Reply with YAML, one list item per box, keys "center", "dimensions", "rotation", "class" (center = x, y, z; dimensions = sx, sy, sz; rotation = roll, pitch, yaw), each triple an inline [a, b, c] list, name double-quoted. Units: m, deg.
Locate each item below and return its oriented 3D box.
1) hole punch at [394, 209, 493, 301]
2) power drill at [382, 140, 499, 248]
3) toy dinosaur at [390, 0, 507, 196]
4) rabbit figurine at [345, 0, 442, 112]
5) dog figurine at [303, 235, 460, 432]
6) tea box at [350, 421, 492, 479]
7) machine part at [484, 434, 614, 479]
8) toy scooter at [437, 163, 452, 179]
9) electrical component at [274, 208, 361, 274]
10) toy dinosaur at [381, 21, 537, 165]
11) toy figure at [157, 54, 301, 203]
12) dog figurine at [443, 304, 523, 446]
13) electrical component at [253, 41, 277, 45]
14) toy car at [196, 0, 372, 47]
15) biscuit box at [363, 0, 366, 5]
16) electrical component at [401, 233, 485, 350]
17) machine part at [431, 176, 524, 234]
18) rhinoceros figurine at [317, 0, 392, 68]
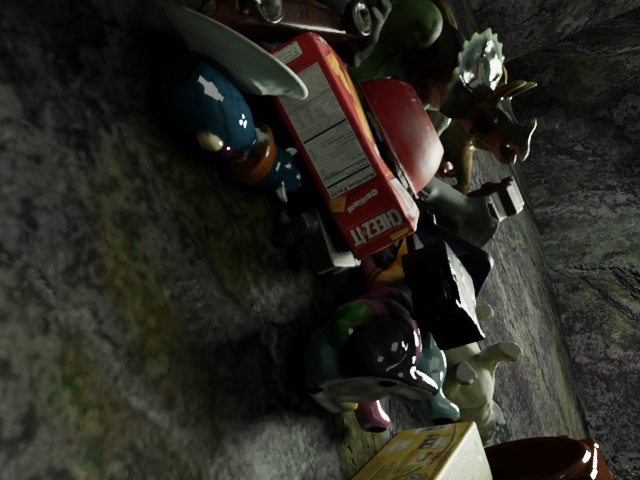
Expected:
- center: [0.138, 0.050, 0.685]
  dimensions: [0.092, 0.116, 0.142]
  rotation: [-37, 149, -33]
  class: "hole punch"
- center: [0.154, -0.060, 0.784]
  dimensions: [0.207, 0.086, 0.232]
  rotation: [27, 33, -10]
  class: "power drill"
- center: [0.229, -0.275, 0.962]
  dimensions: [0.105, 0.199, 0.471]
  rotation: [41, 50, -60]
  class: "toy dinosaur"
- center: [0.089, -0.271, 0.740]
  dimensions: [0.121, 0.170, 0.159]
  rotation: [54, 33, -32]
  class: "rabbit figurine"
- center: [0.062, 0.075, 0.559]
  dimensions: [0.191, 0.108, 0.219]
  rotation: [44, 34, -39]
  class: "dog figurine"
- center: [0.103, 0.244, 0.536]
  dimensions: [0.169, 0.098, 0.068]
  rotation: [-4, 77, -61]
  class: "tea box"
- center: [0.232, 0.301, 0.627]
  dimensions: [0.201, 0.202, 0.087]
  rotation: [2, 70, -62]
  class: "machine part"
- center: [0.226, -0.204, 1.065]
  dimensions: [0.135, 0.075, 0.183]
  rotation: [-38, 112, -60]
  class: "toy scooter"
- center: [-0.002, -0.001, 0.543]
  dimensions: [0.102, 0.045, 0.078]
  rotation: [-7, 77, -64]
  class: "electrical component"
- center: [0.168, -0.253, 0.797]
  dimensions: [0.131, 0.192, 0.405]
  rotation: [20, 35, -29]
  class: "toy dinosaur"
- center: [-0.069, -0.088, 0.456]
  dimensions: [0.064, 0.058, 0.154]
  rotation: [-57, 138, -12]
  class: "toy figure"
- center: [0.187, 0.188, 0.763]
  dimensions: [0.172, 0.121, 0.190]
  rotation: [-114, -165, -47]
  class: "dog figurine"
- center: [-0.078, -0.244, 0.574]
  dimensions: [0.094, 0.021, 0.063]
  rotation: [-5, 79, -63]
  class: "electrical component"
- center: [-0.030, -0.218, 0.529]
  dimensions: [0.202, 0.089, 0.053]
  rotation: [-18, 99, -46]
  class: "toy car"
- center: [0.004, -0.359, 0.753]
  dimensions: [0.202, 0.063, 0.059]
  rotation: [-33, 103, -63]
  class: "biscuit box"
- center: [0.115, 0.038, 0.519]
  dimensions: [0.074, 0.048, 0.119]
  rotation: [48, 31, -35]
  class: "electrical component"
- center: [0.272, -0.055, 0.959]
  dimensions: [0.056, 0.179, 0.179]
  rotation: [66, 27, -5]
  class: "machine part"
- center: [-0.005, -0.288, 0.628]
  dimensions: [0.190, 0.112, 0.073]
  rotation: [40, 42, -14]
  class: "rhinoceros figurine"
